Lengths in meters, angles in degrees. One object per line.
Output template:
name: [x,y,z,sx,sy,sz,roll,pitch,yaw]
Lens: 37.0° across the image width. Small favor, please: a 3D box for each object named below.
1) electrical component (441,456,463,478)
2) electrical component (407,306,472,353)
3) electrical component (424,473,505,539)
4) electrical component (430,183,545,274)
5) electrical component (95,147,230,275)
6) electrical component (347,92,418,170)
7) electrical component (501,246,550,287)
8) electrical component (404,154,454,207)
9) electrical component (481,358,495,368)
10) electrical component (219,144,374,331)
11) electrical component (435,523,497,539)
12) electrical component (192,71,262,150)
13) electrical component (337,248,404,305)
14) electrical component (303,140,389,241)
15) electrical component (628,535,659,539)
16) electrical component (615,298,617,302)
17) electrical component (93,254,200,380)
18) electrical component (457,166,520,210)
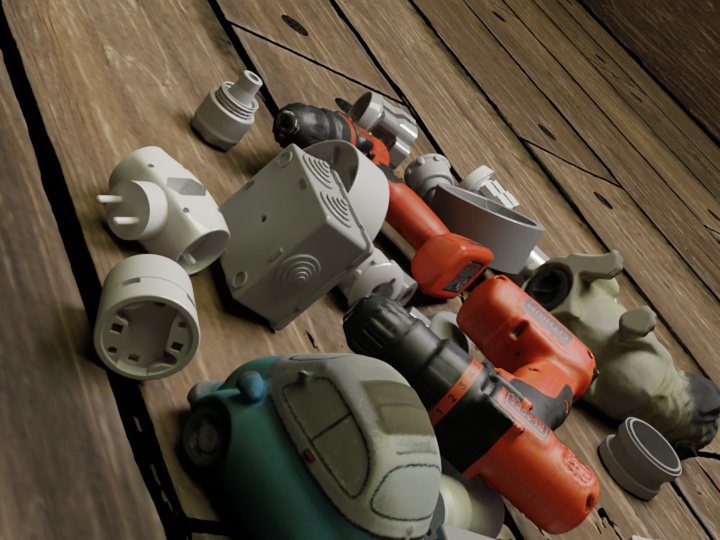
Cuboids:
electrical component: [0.065,0.121,0.697,0.081,0.043,0.043,29,26,-25]
electrical component: [0.042,0.053,0.780,0.079,0.044,0.077,39,23,-4]
electrical component: [0.052,0.143,0.637,0.055,0.045,0.045,13,35,-46]
electrical component: [0.110,-0.032,1.002,0.108,0.060,0.108,22,11,-5]
electrical component: [-0.133,-0.037,0.678,0.077,0.043,0.079,50,25,20]
electrical component: [0.017,-0.140,1.068,0.057,0.058,0.078,34,24,-21]
electrical component: [0.146,-0.022,1.071,0.081,0.043,0.043,44,24,9]
electrical component: [0.073,-0.081,1.065,0.048,0.048,0.062,21,37,-38]
electrical component: [0.114,0.087,0.824,0.055,0.047,0.055,33,25,-17]
electrical component: [-0.050,-0.024,0.713,0.048,0.100,0.099,36,20,-43]
electrical component: [0.073,0.193,0.574,0.100,0.048,0.099,25,28,-32]
electrical component: [-0.103,-0.131,0.864,0.043,0.062,0.043,33,24,-17]
electrical component: [0.000,0.000,0.813,0.048,0.048,0.062,15,26,-45]
electrical component: [-0.030,-0.048,0.791,0.064,0.099,0.099,30,25,-38]
electrical component: [0.175,0.204,0.690,0.081,0.063,0.042,19,30,-40]
electrical component: [0.223,0.041,1.059,0.078,0.058,0.057,33,22,-16]
electrical component: [-0.116,0.024,0.585,0.055,0.055,0.047,29,22,-25]
electrical component: [0.134,-0.077,1.149,0.055,0.048,0.066,52,24,7]
